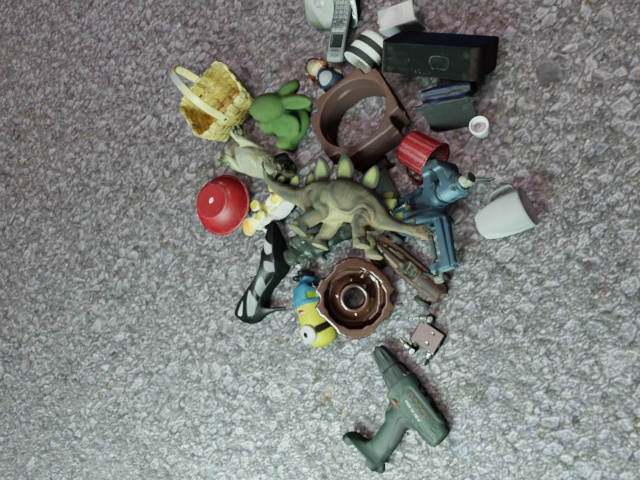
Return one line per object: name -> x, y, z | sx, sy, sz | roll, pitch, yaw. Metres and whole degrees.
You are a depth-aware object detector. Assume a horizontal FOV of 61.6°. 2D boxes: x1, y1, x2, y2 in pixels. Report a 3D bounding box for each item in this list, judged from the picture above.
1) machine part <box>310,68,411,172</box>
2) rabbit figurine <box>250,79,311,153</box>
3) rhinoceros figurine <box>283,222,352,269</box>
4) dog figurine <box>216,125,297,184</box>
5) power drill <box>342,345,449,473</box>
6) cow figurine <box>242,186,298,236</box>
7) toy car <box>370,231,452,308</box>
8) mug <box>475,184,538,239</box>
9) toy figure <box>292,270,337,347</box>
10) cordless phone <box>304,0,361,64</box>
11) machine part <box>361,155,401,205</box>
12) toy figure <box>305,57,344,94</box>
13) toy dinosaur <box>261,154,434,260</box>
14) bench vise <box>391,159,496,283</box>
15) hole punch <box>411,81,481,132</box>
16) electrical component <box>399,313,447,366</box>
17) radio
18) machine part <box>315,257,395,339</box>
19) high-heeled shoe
machine part -> 0.092, -0.276, 1.244 | 0.201, 0.087, 0.201 | -34, 58, 18
rabbit figurine -> -0.092, -0.306, 1.309 | 0.159, 0.170, 0.121 | -38, 68, 18
rhinoceros figurine -> -0.003, -0.004, 1.260 | 0.190, 0.112, 0.073 | -28, 49, 7
dog figurine -> -0.153, -0.199, 1.381 | 0.190, 0.172, 0.121 | 27, 104, -7
power drill -> 0.144, 0.371, 1.148 | 0.232, 0.086, 0.207 | 44, 95, 22
cow figurine -> -0.120, -0.070, 1.341 | 0.167, 0.098, 0.068 | -42, 56, 31
toy car -> 0.193, 0.061, 1.178 | 0.202, 0.053, 0.089 | 42, 105, 24
mug -> 0.369, -0.057, 1.091 | 0.107, 0.080, 0.109 | -29, 55, 31
toy figure -> -0.014, 0.160, 1.251 | 0.089, 0.082, 0.180 | -10, 70, -2
cordless phone -> 0.022, -0.528, 1.336 | 0.147, 0.088, 0.184 | 12, 92, 28
machine part -> 0.145, -0.131, 1.238 | 0.084, 0.039, 0.139 | -27, 69, 16
toy figure -> 0.010, -0.411, 1.338 | 0.064, 0.057, 0.155 | -40, 63, -8
toy dinosaur -> 0.027, -0.081, 1.157 | 0.472, 0.105, 0.198 | 16, 72, 30
bench vise -> 0.245, -0.035, 1.106 | 0.224, 0.129, 0.240 | -23, 64, 42
hole punch -> 0.279, -0.303, 1.155 | 0.142, 0.115, 0.092 | -2, 74, 26
electrical component -> 0.221, 0.206, 1.144 | 0.078, 0.045, 0.102 | 39, 101, 28
radio -> 0.254, -0.399, 1.160 | 0.230, 0.131, 0.073 | 14, 125, 29
machine part -> 0.076, 0.126, 1.188 | 0.179, 0.056, 0.179 | 0, 91, 1
high-heeled shoe -> -0.153, 0.082, 1.329 | 0.145, 0.086, 0.248 | -5, 87, 24
